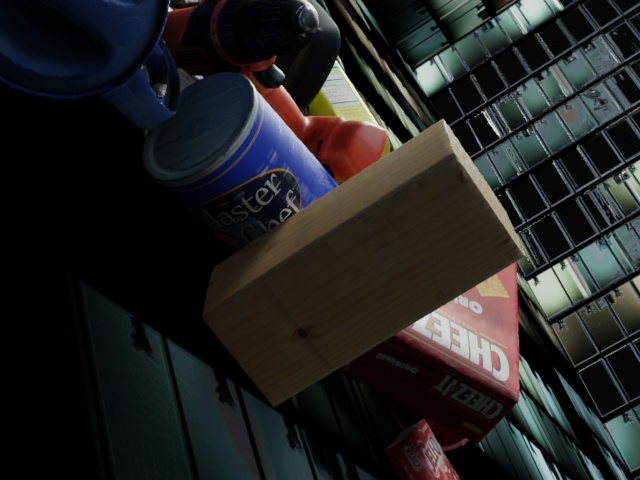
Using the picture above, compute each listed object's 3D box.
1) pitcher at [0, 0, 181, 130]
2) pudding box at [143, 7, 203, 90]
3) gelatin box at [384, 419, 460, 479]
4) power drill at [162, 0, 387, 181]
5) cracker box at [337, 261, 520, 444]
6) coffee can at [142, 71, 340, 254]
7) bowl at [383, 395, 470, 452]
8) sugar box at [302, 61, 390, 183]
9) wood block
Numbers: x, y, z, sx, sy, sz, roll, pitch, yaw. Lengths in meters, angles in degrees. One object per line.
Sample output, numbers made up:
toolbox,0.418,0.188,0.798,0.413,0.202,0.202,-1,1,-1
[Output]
pitcher,-0.153,-0.177,0.734,0.145,0.149,0.243,11,20,-6
pudding box,-0.151,-0.178,0.923,0.113,0.039,0.090,35,29,-53
gelatin box,0.096,0.206,0.961,0.073,0.030,0.089,59,13,7
power drill,-0.028,-0.122,0.848,0.185,0.057,0.187,8,-29,48
cracker box,0.094,0.053,0.951,0.164,0.072,0.213,28,34,-11
coffee can,-0.055,-0.046,0.828,0.140,0.103,0.103,47,17,-41
bowl,0.133,0.125,1.045,0.161,0.055,0.162,12,71,-39
sugar box,0.015,-0.111,1.082,0.176,0.048,0.093,-121,-152,-43
wood block,0.028,0.016,0.756,0.090,0.206,0.090,53,14,-18
